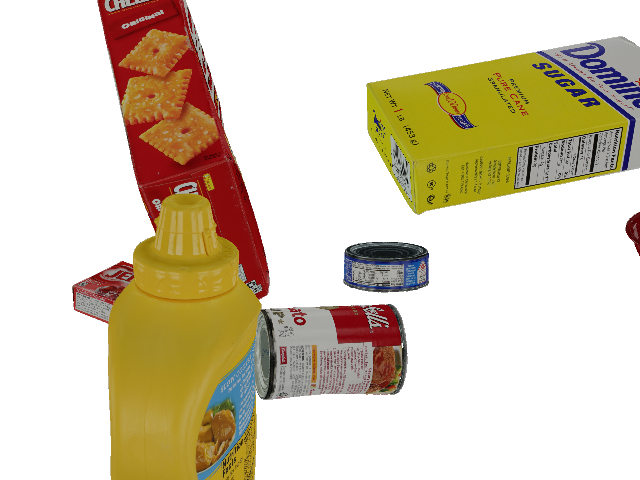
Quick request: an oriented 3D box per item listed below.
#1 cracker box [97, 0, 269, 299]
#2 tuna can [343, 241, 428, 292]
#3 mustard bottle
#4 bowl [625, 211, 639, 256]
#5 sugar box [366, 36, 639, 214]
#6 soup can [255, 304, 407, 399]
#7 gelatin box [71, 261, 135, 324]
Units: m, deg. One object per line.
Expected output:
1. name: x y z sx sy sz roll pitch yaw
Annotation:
1. cracker box: -0.104 -0.074 0.819 0.072 0.214 0.164 -16 -38 -3
2. tuna can: 0.066 0.025 1.066 0.086 0.034 0.086 0 11 0
3. mustard bottle: -0.055 0.073 0.439 0.058 0.192 0.096 8 23 12
4. bowl: 0.407 0.013 1.135 0.162 0.055 0.162 -3 23 1
5. sugar box: 0.125 -0.074 0.650 0.176 0.048 0.093 -14 42 -8
6. soup can: 0.005 0.082 0.789 0.102 0.068 0.069 -1 0 -15
7. gelatin box: -0.177 0.053 1.006 0.089 0.030 0.073 18 26 26
